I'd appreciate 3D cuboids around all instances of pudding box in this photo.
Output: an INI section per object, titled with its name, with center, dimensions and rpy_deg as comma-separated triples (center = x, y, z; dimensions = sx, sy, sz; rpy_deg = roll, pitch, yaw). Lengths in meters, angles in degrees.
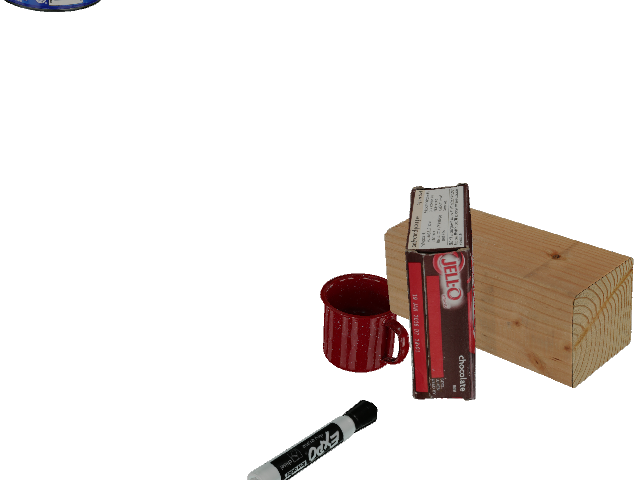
[pudding box]
center = 0.070, 0.026, 0.613
dimensions = 0.039, 0.090, 0.113
rpy_deg = -2, 21, 6

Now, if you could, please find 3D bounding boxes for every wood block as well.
[wood block]
center = 0.165, 0.041, 0.960
dimensions = 0.090, 0.090, 0.206
rpy_deg = -28, 33, -36

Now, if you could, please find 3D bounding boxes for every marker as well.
[marker]
center = -0.002, 0.145, 0.760
dimensions = 0.120, 0.020, 0.020
rpy_deg = -26, 17, -40

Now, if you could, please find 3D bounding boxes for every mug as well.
[mug]
center = 0.054, 0.100, 1.205
dimensions = 0.117, 0.081, 0.093
rpy_deg = 26, 37, 35

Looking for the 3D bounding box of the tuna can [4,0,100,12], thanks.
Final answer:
[tuna can]
center = -0.201, -0.203, 0.795
dimensions = 0.086, 0.034, 0.086
rpy_deg = 6, 37, -4
